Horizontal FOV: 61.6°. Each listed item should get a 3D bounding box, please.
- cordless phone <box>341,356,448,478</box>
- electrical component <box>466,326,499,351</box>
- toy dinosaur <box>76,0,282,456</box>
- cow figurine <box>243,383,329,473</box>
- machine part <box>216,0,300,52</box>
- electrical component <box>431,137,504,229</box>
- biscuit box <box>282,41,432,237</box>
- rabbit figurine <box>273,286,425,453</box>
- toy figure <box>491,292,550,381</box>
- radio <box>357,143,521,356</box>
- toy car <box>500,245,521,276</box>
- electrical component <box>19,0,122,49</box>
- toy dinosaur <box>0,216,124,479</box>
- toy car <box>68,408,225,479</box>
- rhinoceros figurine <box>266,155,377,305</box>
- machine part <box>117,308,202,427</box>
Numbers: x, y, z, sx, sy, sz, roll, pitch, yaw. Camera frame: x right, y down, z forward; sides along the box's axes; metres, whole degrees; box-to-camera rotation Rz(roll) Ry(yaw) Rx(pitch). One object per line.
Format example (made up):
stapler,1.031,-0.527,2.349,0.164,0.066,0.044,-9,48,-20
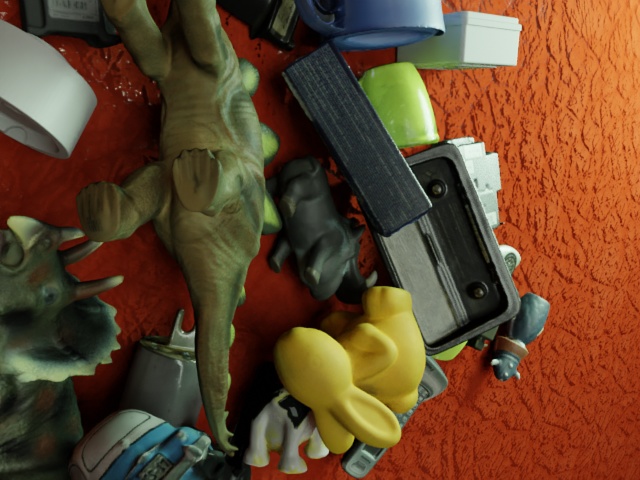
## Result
cordless phone,0.066,0.205,0.692,0.184,0.089,0.146,-52,125,-12
electrical component,0.247,0.125,0.837,0.078,0.045,0.102,22,82,-10
toy dinosaur,-0.091,-0.040,0.444,0.198,0.105,0.471,11,82,-75
cow figurine,-0.019,0.195,0.614,0.167,0.068,0.098,12,83,-68
machine part,-0.071,-0.247,0.524,0.139,0.039,0.084,16,98,-40
electrical component,0.193,-0.073,0.738,0.115,0.058,0.134,-12,97,-37
biscuit box,0.039,-0.101,0.565,0.063,0.059,0.202,-31,94,4
rabbit figurine,0.023,0.135,0.560,0.173,0.122,0.162,10,65,-46
toy figure,0.330,0.163,0.896,0.154,0.064,0.057,-58,164,-7
radio,0.138,0.007,0.641,0.131,0.073,0.229,-23,97,4
toy car,0.204,0.027,0.761,0.201,0.074,0.056,-3,99,-37
electrical component,-0.201,-0.216,0.425,0.075,0.048,0.119,-5,104,-37
toy dinosaur,-0.254,0.164,0.425,0.192,0.131,0.404,-3,107,-36
toy car,-0.144,0.185,0.415,0.103,0.161,0.109,39,53,9
rhinoceros figurine,-0.001,-0.002,0.609,0.112,0.073,0.190,-43,121,-35
machine part,-0.161,0.183,0.517,0.079,0.079,0.243,19,89,-38
